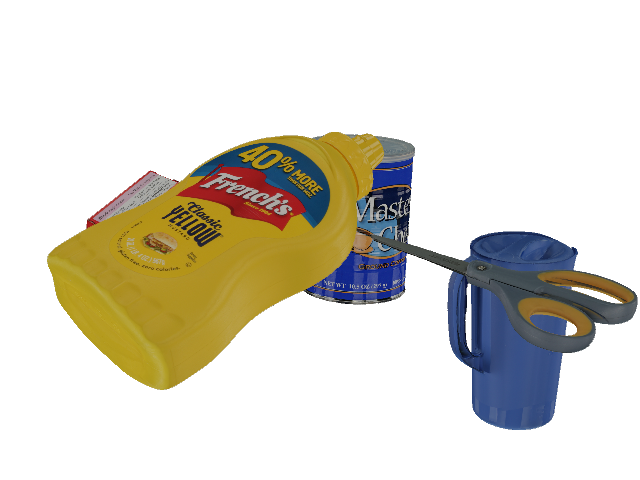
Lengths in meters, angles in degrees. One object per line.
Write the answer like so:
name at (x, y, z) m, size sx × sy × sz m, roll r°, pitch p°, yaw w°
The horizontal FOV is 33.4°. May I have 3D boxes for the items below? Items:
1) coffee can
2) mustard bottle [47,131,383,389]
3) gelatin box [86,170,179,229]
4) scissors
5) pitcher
coffee can at (0.034, -0.022, 1.009) m, size 0.103 × 0.140 × 0.103 m, roll 2°, pitch 16°, yaw -1°
mustard bottle at (-0.038, -0.006, 0.560) m, size 0.191 × 0.058 × 0.096 m, roll -34°, pitch 49°, yaw -30°
gelatin box at (-0.141, 0.000, 0.795) m, size 0.030 × 0.073 × 0.089 m, roll 23°, pitch 35°, yaw 12°
scissors at (0.113, 0.034, 0.736) m, size 0.202 × 0.016 × 0.096 m, roll 10°, pitch 31°, yaw 21°
pitcher at (0.246, 0.118, 1.377) m, size 0.149 × 0.243 × 0.144 m, roll 5°, pitch 18°, yaw 16°
